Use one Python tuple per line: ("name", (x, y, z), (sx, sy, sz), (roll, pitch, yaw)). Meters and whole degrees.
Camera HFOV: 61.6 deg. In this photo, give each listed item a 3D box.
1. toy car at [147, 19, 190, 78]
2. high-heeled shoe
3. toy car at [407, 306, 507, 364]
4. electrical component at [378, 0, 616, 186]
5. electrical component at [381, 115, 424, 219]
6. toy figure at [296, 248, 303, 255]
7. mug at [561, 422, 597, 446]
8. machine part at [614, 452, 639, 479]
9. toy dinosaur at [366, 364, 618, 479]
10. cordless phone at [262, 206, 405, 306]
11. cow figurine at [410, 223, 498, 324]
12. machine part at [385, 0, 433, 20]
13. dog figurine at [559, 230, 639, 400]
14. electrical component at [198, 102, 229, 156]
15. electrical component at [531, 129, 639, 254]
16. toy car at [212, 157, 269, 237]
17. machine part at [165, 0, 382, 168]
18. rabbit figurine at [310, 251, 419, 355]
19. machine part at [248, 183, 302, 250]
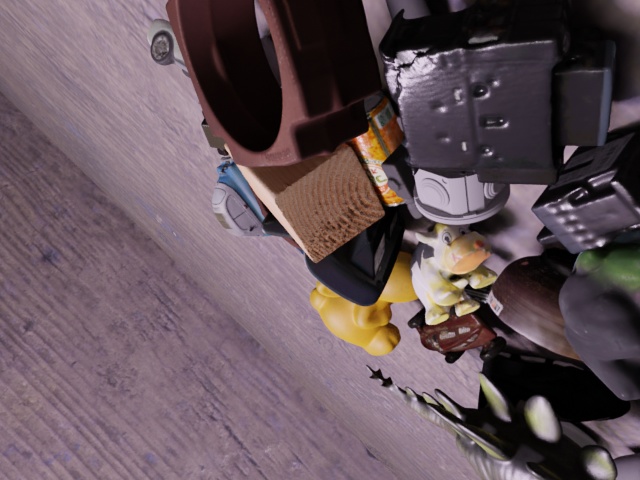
("toy car", (-0.130, -0.207, 0.652), (0.202, 0.056, 0.073), (35, -166, 23))
("high-heeled shoe", (0.281, 0.192, 0.681), (0.145, 0.086, 0.248), (9, 166, 15))
("toy car", (0.178, 0.128, 0.728), (0.089, 0.053, 0.202), (46, 167, 5))
("electrical component", (0.116, -0.094, 0.350), (0.134, 0.058, 0.114), (4, 144, 28))
("electrical component", (0.087, -0.070, 0.503), (0.021, 0.063, 0.093), (17, 146, 53))
("toy figure", (0.020, 0.040, 0.877), (0.154, 0.058, 0.064), (44, 156, 15))
("mug", (0.318, 0.284, 0.741), (0.107, 0.081, 0.109), (20, 150, 33))
("machine part", (0.379, 0.265, 0.577), (0.079, 0.079, 0.243), (39, 160, 16))
("toy dinosaur", (0.222, 0.245, 0.613), (0.472, 0.105, 0.198), (2, 129, 57))
("cordless phone", (-0.001, -0.001, 0.639), (0.184, 0.146, 0.088), (4, 131, 23))
("cow figurine", (0.137, 0.020, 0.579), (0.167, 0.068, 0.098), (86, 164, -60))
("machine part", (0.075, -0.149, 0.411), (0.084, 0.039, 0.138), (32, 161, 54))
("dog figurine", (0.273, 0.046, 0.311), (0.191, 0.108, 0.219), (45, 157, 8))
("electrical component", (-0.143, -0.170, 0.803), (0.078, 0.045, 0.102), (5, 148, 18))
("electrical component", (0.187, -0.032, 0.368), (0.047, 0.075, 0.119), (46, 163, -6))
("toy car", (-0.124, -0.059, 0.898), (0.109, 0.103, 0.161), (12, 144, 56))
("machine part", (-0.046, -0.169, 0.461), (0.202, 0.087, 0.200), (9, 122, 57))
("rabbit figurine", (0.074, 0.060, 0.734), (0.162, 0.122, 0.173), (33, 142, -18))
("machine part", (-0.026, -0.048, 0.793), (0.179, 0.056, 0.179), (38, 159, 18))
